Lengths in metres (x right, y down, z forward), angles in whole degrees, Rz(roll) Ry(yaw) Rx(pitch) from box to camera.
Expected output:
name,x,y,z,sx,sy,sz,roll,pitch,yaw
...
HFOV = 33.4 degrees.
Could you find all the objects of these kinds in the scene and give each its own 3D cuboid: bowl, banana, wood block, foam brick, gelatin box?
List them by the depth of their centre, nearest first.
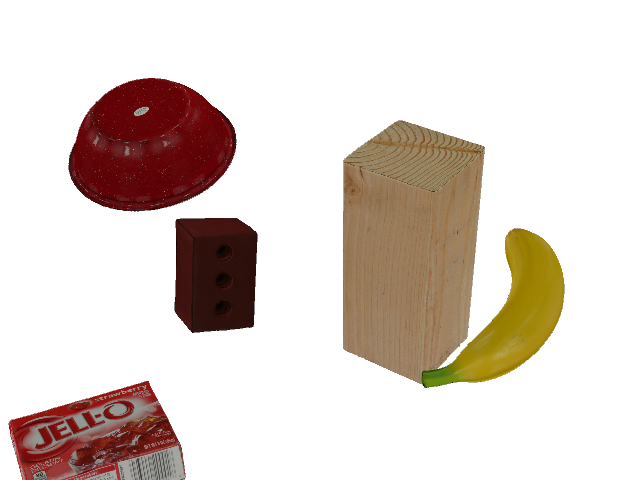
name,x,y,z,sx,sy,sz,roll,pitch,yaw
gelatin box,-0.132,0.122,0.627,0.089,0.030,0.073,-14,27,-19
banana,0.137,0.043,0.754,0.070,0.037,0.197,12,34,24
foam brick,-0.082,0.025,0.828,0.052,0.078,0.051,-4,15,-22
wood block,0.080,0.012,0.949,0.091,0.206,0.090,22,41,29
bowl,-0.162,-0.102,0.996,0.162,0.162,0.055,0,-43,7
